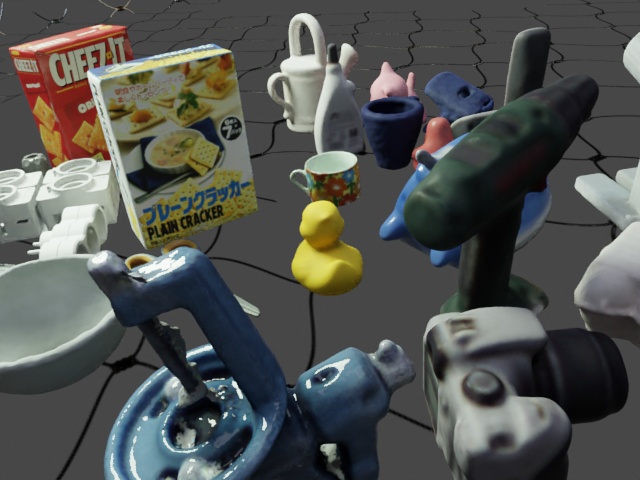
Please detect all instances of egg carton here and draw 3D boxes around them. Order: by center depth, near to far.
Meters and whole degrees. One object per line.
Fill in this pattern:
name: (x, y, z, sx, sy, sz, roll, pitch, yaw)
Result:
egg carton: (0.306, 0.041, 0.521, 0.107, 0.069, 0.151, 24, 42, 39)

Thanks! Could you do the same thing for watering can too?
watering can: (-0.013, -0.298, 1.008, 0.100, 0.194, 0.173, 17, 38, 32)

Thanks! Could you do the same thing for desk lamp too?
desk lamp: (0.381, -0.112, 0.624, 0.118, 0.214, 0.203, -8, 31, -5)

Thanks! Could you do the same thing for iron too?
iron: (0.190, -0.069, 0.651, 0.259, 0.142, 0.118, -26, 37, -31)

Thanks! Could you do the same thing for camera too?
camera: (0.149, 0.105, 0.408, 0.137, 0.101, 0.143, -6, 31, -1)

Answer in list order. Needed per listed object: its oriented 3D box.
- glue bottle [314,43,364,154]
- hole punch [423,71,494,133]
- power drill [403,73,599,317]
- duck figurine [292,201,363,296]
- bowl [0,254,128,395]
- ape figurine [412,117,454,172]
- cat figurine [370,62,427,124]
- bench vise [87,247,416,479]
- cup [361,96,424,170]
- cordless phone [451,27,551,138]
glue bottle: (0.026, -0.214, 0.883, 0.078, 0.173, 0.037, -14, 32, -14)
hole punch: (0.233, -0.227, 0.954, 0.100, 0.091, 0.109, 14, 36, 29)
power drill: (0.166, -0.022, 0.511, 0.230, 0.209, 0.075, -29, 38, -33)
duck figurine: (0.006, 0.002, 0.614, 0.077, 0.086, 0.104, -13, 32, -13)
bowl: (-0.247, 0.086, 0.524, 0.167, 0.075, 0.167, -4, 31, 2)
ape figurine: (0.167, -0.127, 0.797, 0.077, 0.092, 0.076, 5, 33, 16)
cat figurine: (0.129, -0.245, 0.972, 0.067, 0.118, 0.128, 18, 38, 34)
bench vise: (-0.048, 0.082, 0.360, 0.208, 0.220, 0.121, -25, 36, -29)
cup: (0.115, -0.161, 0.858, 0.091, 0.095, 0.118, 17, 38, 32)
cordless phone: (0.259, -0.205, 0.822, 0.148, 0.185, 0.094, -12, 32, -11)
